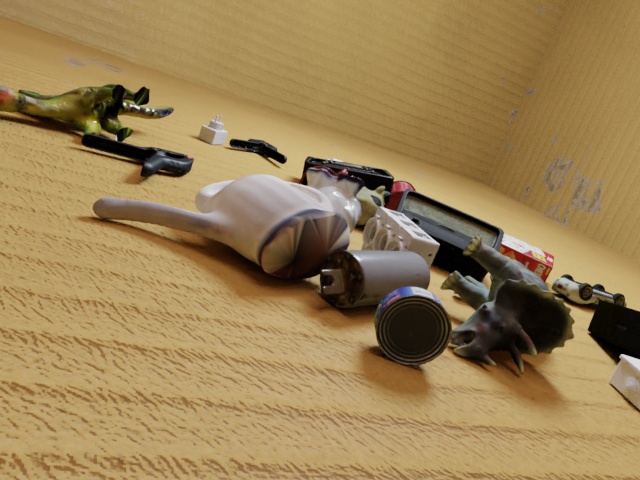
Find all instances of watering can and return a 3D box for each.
[{"bbox_3d":[-0.104,-0.024,0.713,0.350,0.102,0.227,-13,35,-41],"label":"watering can"}]

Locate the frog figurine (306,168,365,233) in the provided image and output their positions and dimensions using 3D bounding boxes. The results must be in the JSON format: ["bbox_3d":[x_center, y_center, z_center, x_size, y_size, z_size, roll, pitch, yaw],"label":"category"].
[{"bbox_3d":[0.003,-0.048,0.961,0.137,0.120,0.163,28,50,-6],"label":"frog figurine"}]

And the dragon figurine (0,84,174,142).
[{"bbox_3d":[-0.490,-0.280,1.048,0.243,0.121,0.414,15,14,6],"label":"dragon figurine"}]
